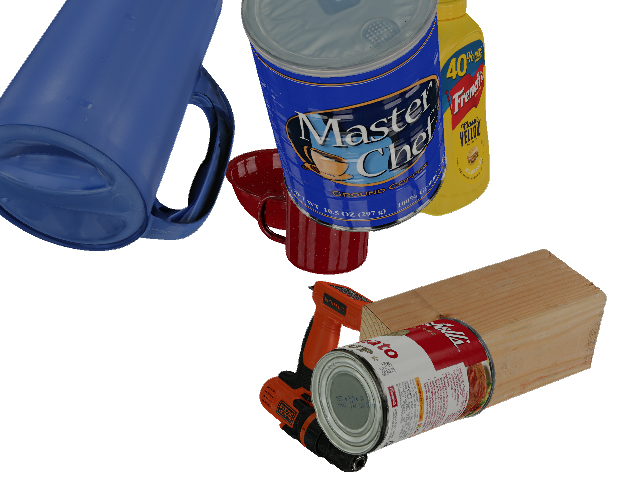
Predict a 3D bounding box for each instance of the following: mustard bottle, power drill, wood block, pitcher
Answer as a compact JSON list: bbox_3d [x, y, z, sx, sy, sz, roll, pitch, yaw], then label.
[{"bbox_3d":[0.101,-0.124,0.875,0.058,0.191,0.096,14,32,36],"label":"mustard bottle"},{"bbox_3d":[0.015,0.155,1.246,0.057,0.188,0.185,15,10,-43],"label":"power drill"},{"bbox_3d":[0.145,0.088,0.965,0.205,0.090,0.091,-15,36,-26],"label":"wood block"},{"bbox_3d":[-0.147,-0.117,0.807,0.145,0.242,0.149,-3,-40,25],"label":"pitcher"}]

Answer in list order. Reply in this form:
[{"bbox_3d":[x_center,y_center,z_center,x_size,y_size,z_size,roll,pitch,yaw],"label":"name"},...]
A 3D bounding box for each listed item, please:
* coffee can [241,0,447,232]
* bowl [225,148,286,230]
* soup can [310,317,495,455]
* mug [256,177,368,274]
[{"bbox_3d":[0.018,-0.086,0.606,0.103,0.102,0.140,0,-35,9],"label":"coffee can"},{"bbox_3d":[-0.036,-0.056,1.275,0.162,0.055,0.162,5,26,-3],"label":"bowl"},{"bbox_3d":[0.052,0.092,0.677,0.102,0.068,0.069,-10,7,-41],"label":"soup can"},{"bbox_3d":[-0.005,-0.020,1.046,0.117,0.081,0.093,4,25,4],"label":"mug"}]
